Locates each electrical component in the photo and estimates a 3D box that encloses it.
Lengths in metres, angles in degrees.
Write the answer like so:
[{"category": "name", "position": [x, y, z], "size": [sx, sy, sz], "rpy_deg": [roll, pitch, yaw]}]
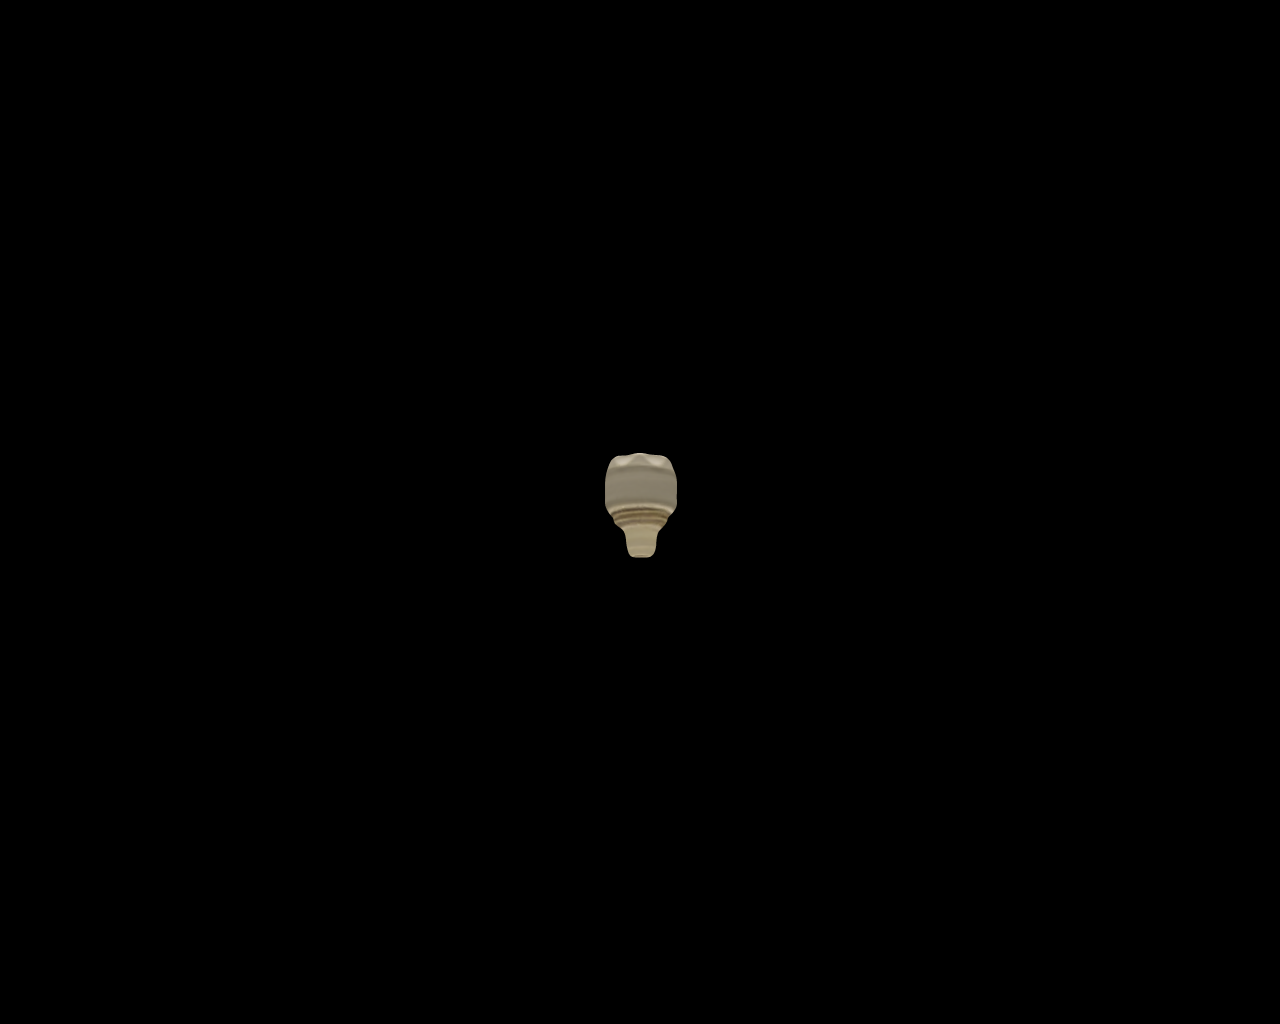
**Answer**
[{"category": "electrical component", "position": [0.001, -0.003, 0.650], "size": [0.043, 0.062, 0.043], "rpy_deg": [0, -11, 0]}]
